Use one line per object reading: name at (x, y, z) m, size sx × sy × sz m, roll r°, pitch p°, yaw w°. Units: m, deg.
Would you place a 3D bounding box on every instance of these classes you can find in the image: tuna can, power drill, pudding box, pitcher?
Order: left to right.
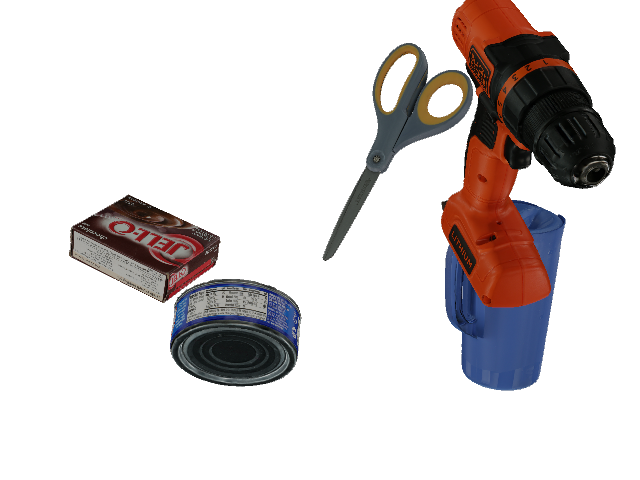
pudding box at (-0.166, 0.006, 1.009) m, size 0.114 × 0.039 × 0.089 m, roll 22°, pitch 30°, yaw 19°
tuna can at (-0.056, 0.063, 0.706) m, size 0.086 × 0.033 × 0.086 m, roll 2°, pitch -36°, yaw 1°
pitcher at (0.242, 0.076, 1.431) m, size 0.149 × 0.243 × 0.145 m, roll 4°, pitch 21°, yaw 9°
power drill at (0.131, -0.046, 0.705) m, size 0.057 × 0.188 × 0.184 m, roll -8°, pitch 43°, yaw -10°

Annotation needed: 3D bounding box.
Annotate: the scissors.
scissors at (0.069, -0.072, 0.906) m, size 0.096 × 0.202 × 0.016 m, roll 10°, pitch -11°, yaw 21°
